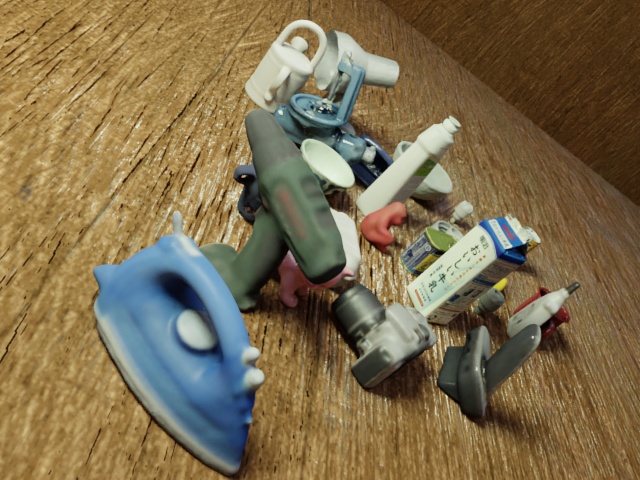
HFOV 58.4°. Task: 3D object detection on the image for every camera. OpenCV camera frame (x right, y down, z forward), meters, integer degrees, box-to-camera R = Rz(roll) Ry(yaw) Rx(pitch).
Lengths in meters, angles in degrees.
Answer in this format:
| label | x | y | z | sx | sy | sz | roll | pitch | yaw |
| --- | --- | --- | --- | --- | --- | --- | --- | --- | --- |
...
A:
| label | x | y | z | sx | sy | sz | roll | pitch | yaw |
| --- | --- | --- | --- | --- | --- | --- | --- | --- | --- |
| camera | 0.093 | 0.125 | 0.846 | 0.136 | 0.100 | 0.144 | 53 | 33 | 16 |

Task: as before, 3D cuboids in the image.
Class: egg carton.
| label | x | y | z | sx | sy | sz | roll | pitch | yaw |
| --- | --- | --- | --- | --- | --- | --- | --- | --- | --- |
| egg carton | 0.009 | 0.003 | 0.929 | 0.107 | 0.069 | 0.150 | 25 | 35 | -26 |

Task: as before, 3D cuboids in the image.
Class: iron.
| label | x | y | z | sx | sy | sz | roll | pitch | yaw |
| --- | --- | --- | --- | --- | --- | --- | --- | --- | --- |
| iron | -0.123 | 0.101 | 0.594 | 0.258 | 0.141 | 0.119 | 53 | 33 | 16 |

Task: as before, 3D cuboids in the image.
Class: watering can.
| label | x | y | z | sx | sy | sz | roll | pitch | yaw |
| --- | --- | --- | --- | --- | --- | --- | --- | --- | --- |
| watering can | -0.064 | -0.367 | 1.177 | 0.101 | 0.193 | 0.172 | 19 | 38 | -33 |

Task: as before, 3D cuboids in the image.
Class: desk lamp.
| label | x | y | z | sx | sy | sz | roll | pitch | yaw |
| --- | --- | --- | --- | --- | --- | --- | --- | --- | --- |
| desk lamp | 0.058 | -0.326 | 1.246 | 0.204 | 0.213 | 0.117 | 18 | 39 | -35 |

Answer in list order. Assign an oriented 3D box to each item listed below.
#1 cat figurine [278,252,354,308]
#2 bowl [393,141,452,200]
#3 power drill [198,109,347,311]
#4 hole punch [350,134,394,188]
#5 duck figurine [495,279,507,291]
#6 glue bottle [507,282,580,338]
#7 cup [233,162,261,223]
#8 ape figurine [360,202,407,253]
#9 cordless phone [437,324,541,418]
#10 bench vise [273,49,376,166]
| label | x | y | z | sx | sy | sz | roll | pitch | yaw |
| --- | --- | --- | --- | --- | --- | --- | --- | --- | --- |
| cat figurine | -0.020 | 0.031 | 0.817 | 0.128 | 0.117 | 0.067 | 44 | 31 | 2 |
| bowl | 0.229 | -0.151 | 1.359 | 0.168 | 0.074 | 0.167 | 29 | 34 | -21 |
| power drill | -0.073 | -0.019 | 0.731 | 0.076 | 0.208 | 0.229 | -12 | 61 | -54 |
| hole punch | 0.117 | -0.179 | 1.251 | 0.108 | 0.091 | 0.101 | 45 | 31 | 4 |
| duck figurine | 0.377 | 0.061 | 1.257 | 0.104 | 0.086 | 0.078 | 41 | 31 | -3 |
| glue bottle | 0.457 | 0.140 | 1.167 | 0.037 | 0.173 | 0.078 | 44 | 31 | 3 |
| cup | -0.096 | -0.072 | 0.879 | 0.118 | 0.094 | 0.091 | 8 | 45 | -43 |
| ape figurine | 0.128 | -0.034 | 1.086 | 0.076 | 0.092 | 0.078 | 41 | 31 | -2 |
| cordless phone | 0.285 | 0.182 | 0.912 | 0.094 | 0.184 | 0.148 | 40 | 31 | -5 |
| bench vise | 0.039 | -0.249 | 1.125 | 0.208 | 0.219 | 0.121 | 30 | 33 | -20 |
